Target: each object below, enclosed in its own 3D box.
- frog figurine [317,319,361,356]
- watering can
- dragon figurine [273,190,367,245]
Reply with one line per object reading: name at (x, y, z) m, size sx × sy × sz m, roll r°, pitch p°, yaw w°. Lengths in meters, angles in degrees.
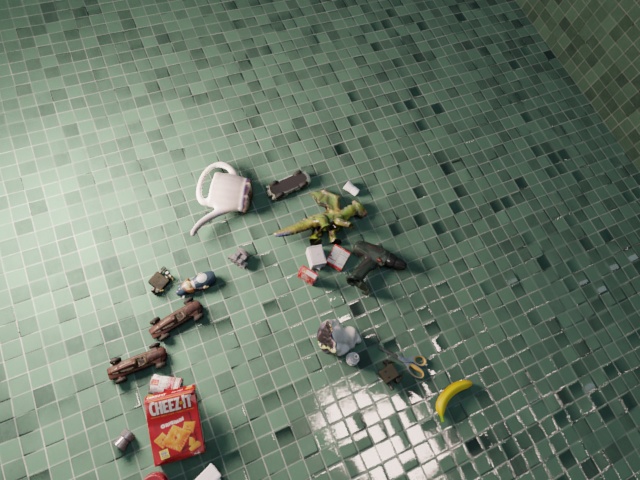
frog figurine at (0.071, 0.362, 1.930) m, size 0.159 × 0.121 × 0.140 m, roll 5°, pitch 50°, yaw -48°
watering can at (-0.388, -0.157, 2.063) m, size 0.224 × 0.102 × 0.354 m, roll 10°, pitch 64°, yaw -7°
dragon figurine at (0.006, -0.108, 2.136) m, size 0.410 × 0.119 × 0.249 m, roll 2°, pitch 49°, yaw -12°
